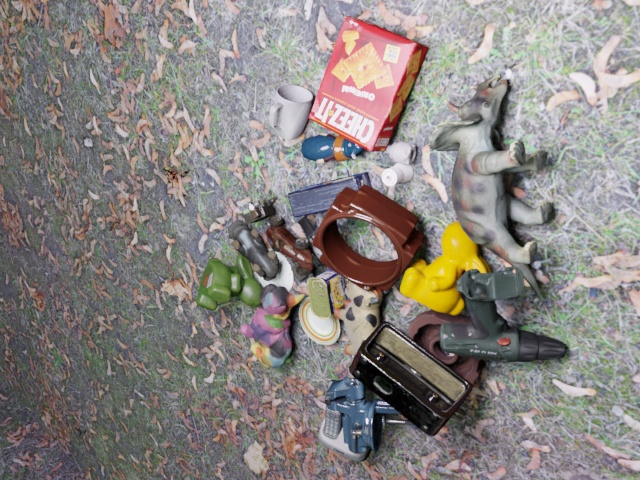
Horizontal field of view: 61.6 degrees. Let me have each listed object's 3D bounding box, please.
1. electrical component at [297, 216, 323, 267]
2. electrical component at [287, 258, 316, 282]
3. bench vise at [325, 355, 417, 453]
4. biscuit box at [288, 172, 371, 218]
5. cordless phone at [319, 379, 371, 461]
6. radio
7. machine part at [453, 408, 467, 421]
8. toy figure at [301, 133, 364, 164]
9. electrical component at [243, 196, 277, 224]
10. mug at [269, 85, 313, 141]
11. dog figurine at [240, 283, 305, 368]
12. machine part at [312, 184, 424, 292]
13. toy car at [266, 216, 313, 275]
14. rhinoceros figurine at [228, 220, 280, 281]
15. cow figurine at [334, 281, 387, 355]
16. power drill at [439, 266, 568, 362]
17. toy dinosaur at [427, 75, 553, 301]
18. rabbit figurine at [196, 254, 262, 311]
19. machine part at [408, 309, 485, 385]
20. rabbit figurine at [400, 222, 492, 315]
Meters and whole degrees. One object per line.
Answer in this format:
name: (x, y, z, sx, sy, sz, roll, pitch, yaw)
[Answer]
electrical component: (-0.003, -0.004, 1.269, 0.119, 0.048, 0.075, 55, 130, 9)
electrical component: (-0.044, 0.075, 1.348, 0.063, 0.021, 0.094, -41, 81, 41)
bench vise: (0.139, 0.398, 1.260, 0.241, 0.129, 0.223, -1, 92, 17)
biscuit box: (0.020, -0.100, 1.207, 0.203, 0.059, 0.062, -9, 102, 40)
cordless phone: (0.074, 0.449, 1.360, 0.147, 0.089, 0.184, 14, 111, 34)
radio: (0.181, 0.281, 1.103, 0.230, 0.131, 0.073, 35, 128, 21)
machine part: (0.214, 0.325, 1.203, 0.243, 0.079, 0.079, 31, 124, 25)
toy figure: (0.033, -0.200, 1.162, 0.155, 0.058, 0.064, 5, 115, 32)
electrical component: (-0.147, -0.074, 1.328, 0.078, 0.102, 0.045, -20, 90, 32)
mug: (-0.069, -0.272, 1.188, 0.081, 0.109, 0.107, 30, 135, 20)
dog figurine: (-0.105, 0.215, 1.377, 0.191, 0.108, 0.219, 57, 138, 10)
machine part: (0.096, 0.001, 1.123, 0.201, 0.087, 0.201, 32, 136, 3)
toy car: (-0.076, 0.014, 1.289, 0.202, 0.053, 0.089, 41, 139, 50)
rhinoceros figurine: (-0.169, 0.019, 1.374, 0.073, 0.112, 0.190, -42, 67, -2)
cow figurine: (0.103, 0.172, 1.229, 0.127, 0.085, 0.194, -2, 108, 38)
power drill: (0.333, 0.144, 0.982, 0.232, 0.086, 0.207, -2, 136, 17)
toy dinosaur: (0.300, -0.078, 0.965, 0.192, 0.131, 0.404, 13, 120, 48)
rabbit figurine: (-0.232, 0.124, 1.446, 0.121, 0.170, 0.159, -42, 38, 38)
machine part: (0.268, 0.227, 1.138, 0.180, 0.056, 0.179, 15, 117, 33)
rabbit figurine: (0.256, 0.054, 1.048, 0.163, 0.122, 0.173, 29, 104, 24)
